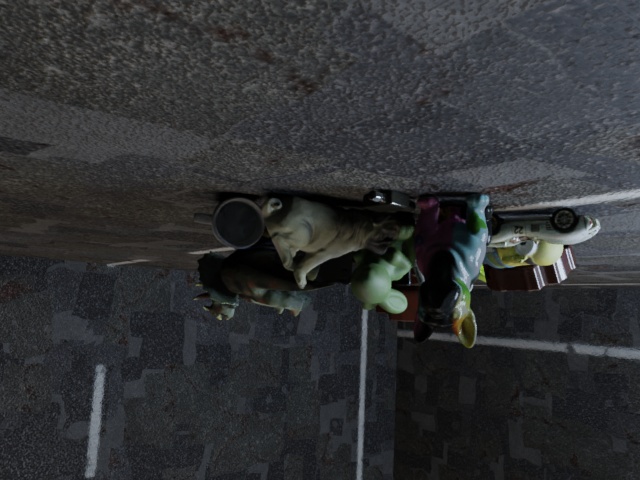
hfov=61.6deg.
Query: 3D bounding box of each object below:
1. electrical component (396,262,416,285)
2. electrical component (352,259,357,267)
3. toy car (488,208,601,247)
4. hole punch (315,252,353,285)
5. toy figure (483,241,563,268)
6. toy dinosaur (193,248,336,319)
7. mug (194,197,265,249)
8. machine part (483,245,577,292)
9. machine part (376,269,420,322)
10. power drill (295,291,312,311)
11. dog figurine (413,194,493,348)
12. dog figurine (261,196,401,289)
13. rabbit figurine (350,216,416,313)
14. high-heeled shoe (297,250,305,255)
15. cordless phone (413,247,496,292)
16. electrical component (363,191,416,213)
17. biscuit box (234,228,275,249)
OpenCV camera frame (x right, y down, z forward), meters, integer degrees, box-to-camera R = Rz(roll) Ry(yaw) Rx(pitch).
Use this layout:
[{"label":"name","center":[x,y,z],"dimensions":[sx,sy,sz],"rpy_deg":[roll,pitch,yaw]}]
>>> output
[{"label":"electrical component","center":[0.152,0.028,1.049],"dimensions":[0.075,0.119,0.047],"rpy_deg":[-1,172,42]},{"label":"electrical component","center":[0.108,0.035,1.339],"dimensions":[0.102,0.078,0.045],"rpy_deg":[-4,148,9]},{"label":"toy car","center":[0.344,-0.016,0.875],"dimensions":[0.202,0.056,0.073],"rpy_deg":[-2,171,36]},{"label":"hole punch","center":[0.015,0.046,1.283],"dimensions":[0.142,0.115,0.092],"rpy_deg":[6,180,-17]},{"label":"toy figure","center":[0.364,0.012,1.000],"dimensions":[0.089,0.082,0.180],"rpy_deg":[4,170,-22]},{"label":"toy dinosaur","center":[-0.129,0.069,1.033],"dimensions":[0.192,0.131,0.405],"rpy_deg":[14,161,-20]},{"label":"mug","center":[-0.151,-0.029,0.880],"dimensions":[0.109,0.080,0.107],"rpy_deg":[0,-178,-15]},{"label":"machine part","center":[0.424,0.047,1.095],"dimensions":[0.179,0.056,0.179],"rpy_deg":[-18,-168,4]},{"label":"machine part","center":[0.228,0.103,1.226],"dimensions":[0.202,0.087,0.201],"rpy_deg":[2,-158,10]},{"label":"power drill","center":[-0.075,0.060,1.325],"dimensions":[0.086,0.232,0.207],"rpy_deg":[-47,161,25]},{"label":"dog figurine","center":[0.195,0.047,0.803],"dimensions":[0.109,0.219,0.191],"rpy_deg":[4,173,21]},{"label":"dog figurine","center":[0.021,-0.031,0.842],"dimensions":[0.191,0.121,0.172],"rpy_deg":[-25,146,5]},{"label":"rabbit figurine","center":[0.096,0.056,0.941],"dimensions":[0.121,0.158,0.170],"rpy_deg":[6,-148,25]},{"label":"high-heeled shoe","center":[-0.002,-0.003,1.130],"dimensions":[0.145,0.086,0.249],"rpy_deg":[-19,-176,3]},{"label":"cordless phone","center":[0.271,0.043,1.036],"dimensions":[0.089,0.146,0.184],"rpy_deg":[-26,-172,-37]},{"label":"electrical component","center":[0.095,-0.056,0.794],"dimensions":[0.094,0.021,0.063],"rpy_deg":[9,171,-42]},{"label":"biscuit box","center":[-0.102,-0.015,1.031],"dimensions":[0.059,0.062,0.203],"rpy_deg":[9,170,-28]}]
